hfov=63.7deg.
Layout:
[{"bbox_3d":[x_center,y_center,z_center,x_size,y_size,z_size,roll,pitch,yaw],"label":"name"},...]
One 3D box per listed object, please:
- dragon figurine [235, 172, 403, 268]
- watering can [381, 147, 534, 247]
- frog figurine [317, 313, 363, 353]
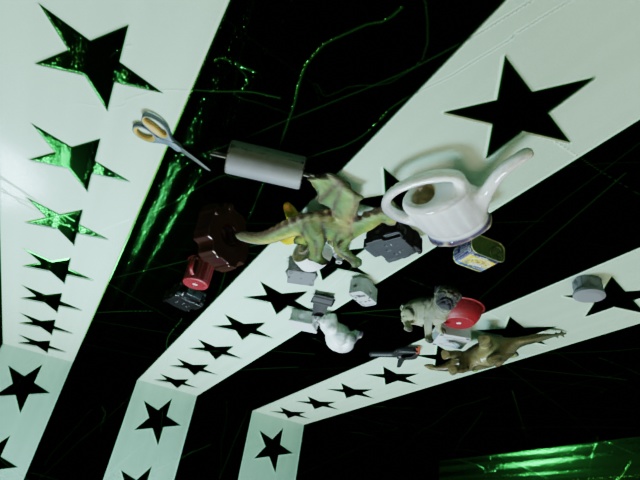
[{"bbox_3d":[0.004,-0.063,1.242,0.410,0.237,0.125,7,34,-4],"label":"dragon figurine"},{"bbox_3d":[0.307,-0.084,1.111,0.345,0.106,0.221,-14,-39,33],"label":"watering can"},{"bbox_3d":[0.051,0.326,1.811,0.158,0.122,0.139,28,3,-36],"label":"frog figurine"}]
